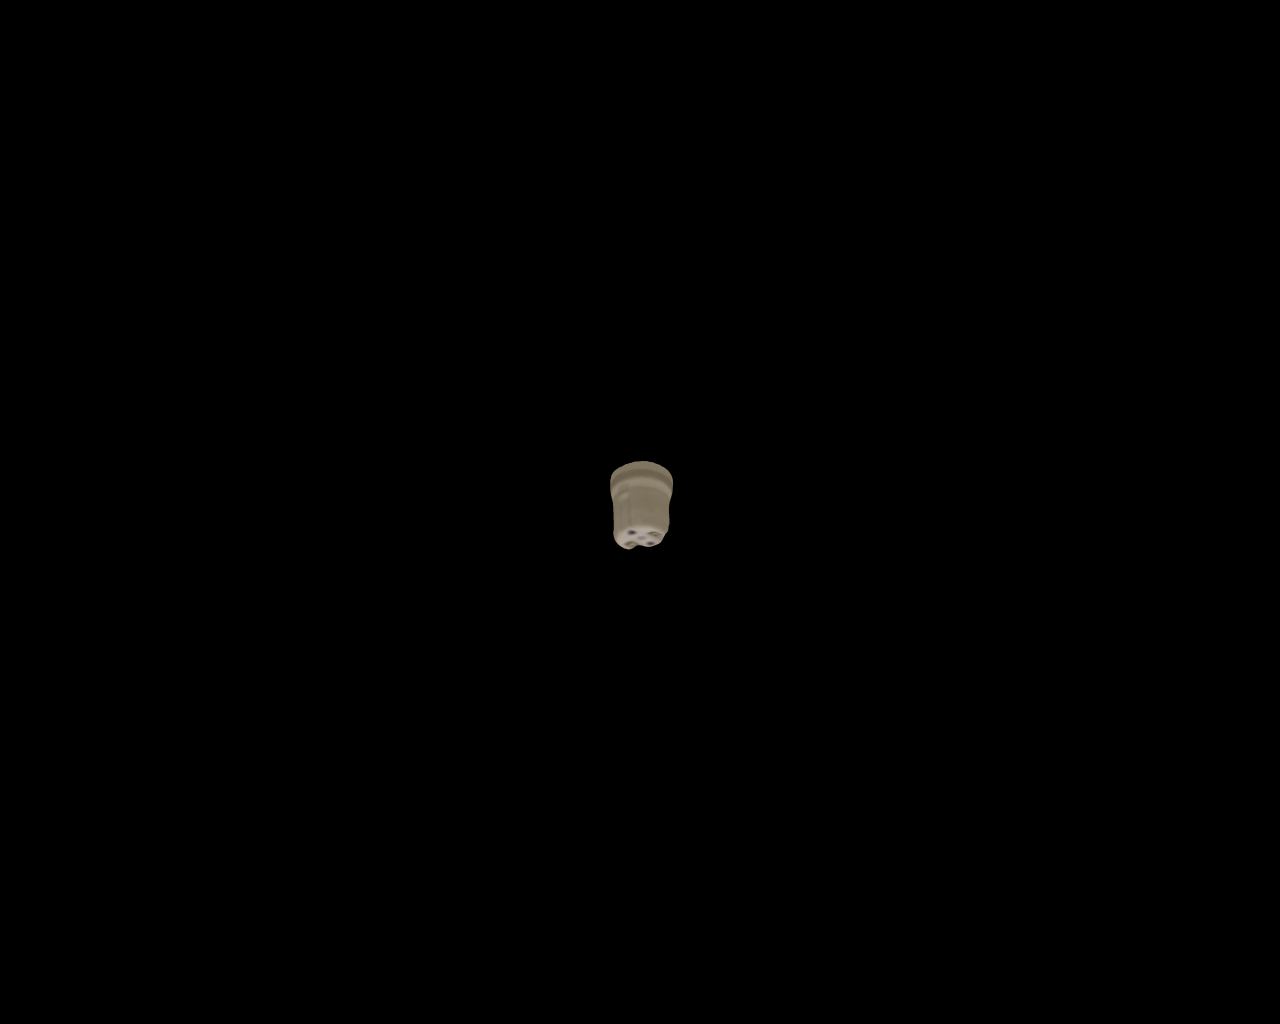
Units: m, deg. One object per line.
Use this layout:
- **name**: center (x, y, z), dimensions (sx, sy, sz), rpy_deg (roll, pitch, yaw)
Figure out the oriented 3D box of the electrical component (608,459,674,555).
- **electrical component**: center (0.001, -0.003, 0.650), dimensions (0.040, 0.046, 0.040), rpy_deg (0, -34, 0)
